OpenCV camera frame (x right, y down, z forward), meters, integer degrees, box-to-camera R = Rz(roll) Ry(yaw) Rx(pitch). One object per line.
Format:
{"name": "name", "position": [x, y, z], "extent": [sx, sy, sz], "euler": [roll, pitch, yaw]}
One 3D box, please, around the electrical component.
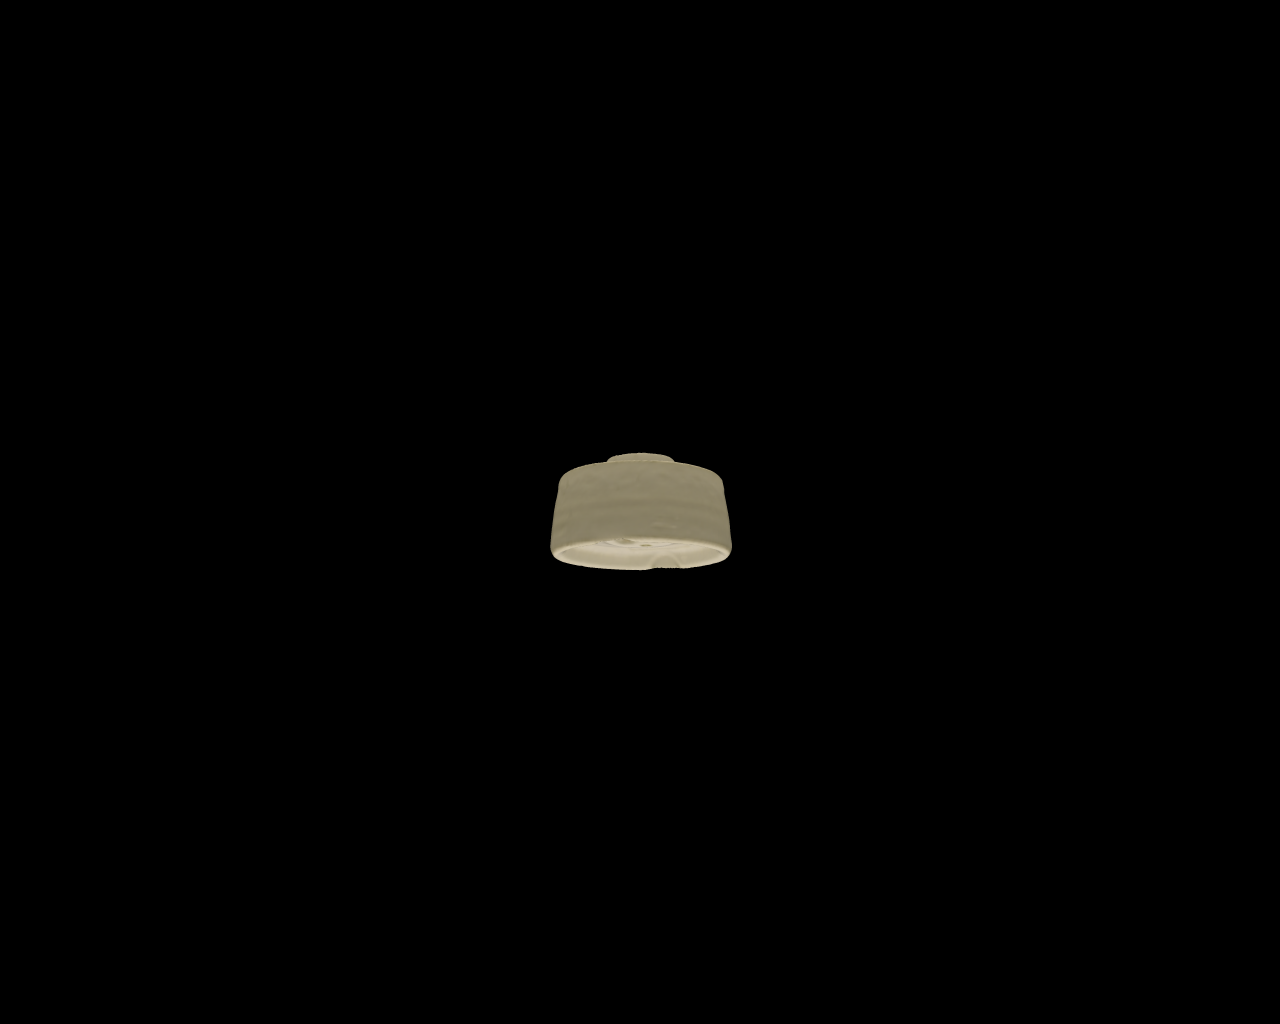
{"name": "electrical component", "position": [0.001, -0.003, 0.650], "extent": [0.108, 0.060, 0.108], "euler": [0, -12, 0]}
